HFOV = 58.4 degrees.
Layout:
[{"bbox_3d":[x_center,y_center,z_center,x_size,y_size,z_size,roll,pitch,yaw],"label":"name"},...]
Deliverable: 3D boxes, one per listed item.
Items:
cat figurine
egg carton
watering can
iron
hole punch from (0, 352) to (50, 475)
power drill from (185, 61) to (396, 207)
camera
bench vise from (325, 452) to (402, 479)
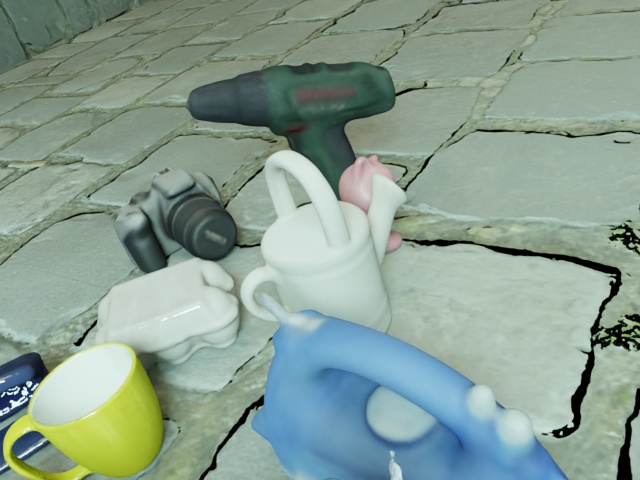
[{"bbox_3d":[0.039,-0.035,0.627,0.128,0.118,0.067,-38,39,-28],"label":"cat figurine"},{"bbox_3d":[-0.157,0.080,0.592,0.150,0.069,0.107,-20,34,-5],"label":"egg carton"},{"bbox_3d":[0.003,0.001,0.522,0.100,0.194,0.173,11,43,35],"label":"watering can"},{"bbox_3d":[0.062,0.116,0.379,0.257,0.142,0.119,13,44,37],"label":"iron"},{"bbox_3d":[-0.307,0.153,0.534,0.109,0.091,0.100,-32,36,-21],"label":"hole punch"},{"bbox_3d":[-0.016,-0.110,0.676,0.229,0.209,0.075,-18,34,-2],"label":"power drill"},{"bbox_3d":[-0.177,-0.025,0.723,0.143,0.101,0.136,-32,37,-21],"label":"camera"},{"bbox_3d":[0.002,0.174,0.251,0.207,0.220,0.121,-5,36,18],"label":"bench vise"}]
